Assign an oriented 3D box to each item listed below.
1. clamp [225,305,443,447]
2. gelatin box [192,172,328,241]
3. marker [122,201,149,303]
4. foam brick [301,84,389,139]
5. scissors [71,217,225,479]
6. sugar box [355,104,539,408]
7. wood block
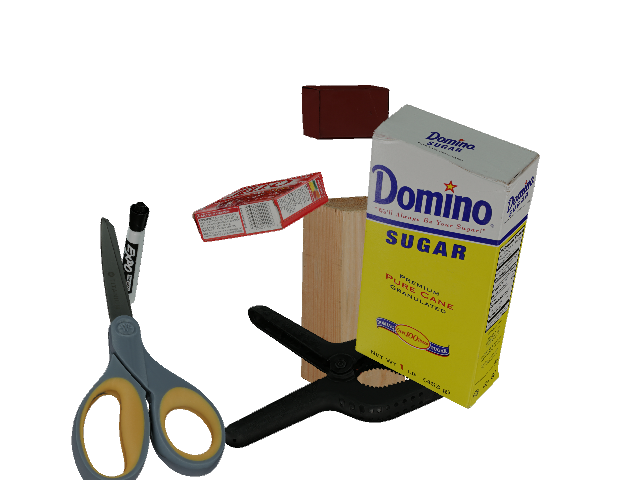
[{"bbox_3d":[0.013,0.134,0.993,0.210,0.036,0.164,6,45,12],"label":"clamp"},{"bbox_3d":[-0.050,-0.028,0.887,0.089,0.030,0.073,-8,15,36],"label":"gelatin box"},{"bbox_3d":[-0.187,0.013,1.062,0.020,0.121,0.020,11,35,-8],"label":"marker"},{"bbox_3d":[0.025,-0.131,1.085,0.078,0.051,0.053,-3,13,-19],"label":"foam brick"},{"bbox_3d":[-0.101,0.067,0.651,0.096,0.201,0.016,13,-46,-12],"label":"scissors"},{"bbox_3d":[0.073,0.013,0.661,0.093,0.176,0.048,24,44,27],"label":"sugar box"},{"bbox_3d":[0.038,0.059,1.192,0.090,0.206,0.091,-5,13,-31],"label":"wood block"}]
